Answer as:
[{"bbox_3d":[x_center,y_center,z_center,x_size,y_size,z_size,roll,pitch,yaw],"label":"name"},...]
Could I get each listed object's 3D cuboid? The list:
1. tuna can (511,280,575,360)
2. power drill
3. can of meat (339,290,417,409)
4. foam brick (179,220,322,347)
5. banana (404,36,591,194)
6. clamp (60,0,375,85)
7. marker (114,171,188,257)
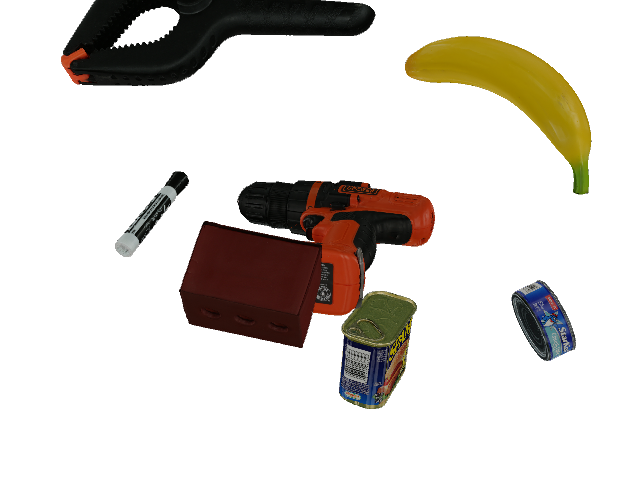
[{"bbox_3d":[0.246,0.089,1.181,0.033,0.086,0.086,-25,2,-5],"label":"tuna can"},{"bbox_3d":[-0.009,-0.004,0.909,0.185,0.057,0.187,5,23,17],"label":"power drill"},{"bbox_3d":[0.058,0.114,1.114,0.057,0.084,0.102,15,29,18],"label":"can of meat"},{"bbox_3d":[-0.042,0.028,0.672,0.078,0.051,0.053,11,-29,8],"label":"foam brick"},{"bbox_3d":[0.135,-0.112,0.796,0.037,0.070,0.198,2,32,-44],"label":"banana"},{"bbox_3d":[-0.078,-0.161,0.740,0.210,0.165,0.036,-36,-19,-7],"label":"clamp"},{"bbox_3d":[-0.163,-0.029,1.048,0.020,0.020,0.121,0,39,30],"label":"marker"}]
